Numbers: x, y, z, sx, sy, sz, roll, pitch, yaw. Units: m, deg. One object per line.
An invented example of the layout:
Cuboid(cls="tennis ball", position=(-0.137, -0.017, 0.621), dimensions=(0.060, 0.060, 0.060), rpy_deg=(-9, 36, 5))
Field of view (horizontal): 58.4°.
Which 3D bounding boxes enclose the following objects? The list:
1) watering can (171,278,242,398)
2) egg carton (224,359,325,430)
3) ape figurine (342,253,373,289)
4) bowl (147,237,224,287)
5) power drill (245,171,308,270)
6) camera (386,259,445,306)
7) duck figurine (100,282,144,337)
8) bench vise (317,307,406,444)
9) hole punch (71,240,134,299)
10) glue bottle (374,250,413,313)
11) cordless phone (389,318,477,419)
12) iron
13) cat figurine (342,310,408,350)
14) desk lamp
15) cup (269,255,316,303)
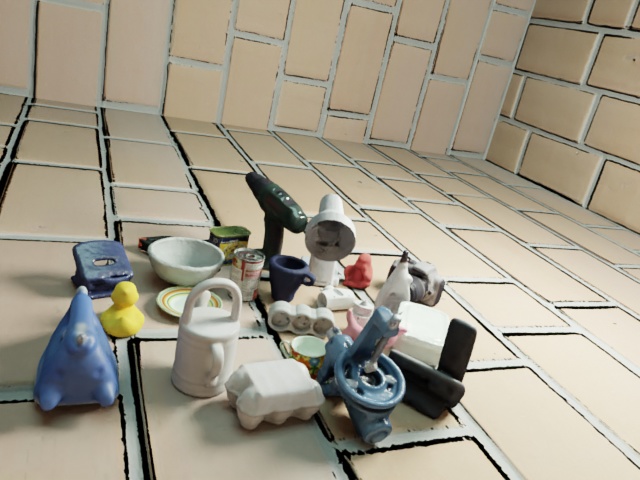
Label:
Cuboid(cls="watering can", position=(-0.186, 0.145, 0.940), dimensions=(0.101, 0.194, 0.172), rpy_deg=(-9, 30, -45))
Cuboid(cls="egg carton", position=(-0.073, 0.246, 0.923), dimensions=(0.151, 0.069, 0.107), rpy_deg=(0, 24, -31))
Cuboid(cls="ape figurine", position=(0.104, 0.075, 1.438), dimensions=(0.076, 0.092, 0.077), rpy_deg=(-4, 27, -38))
Cuboid(cls="bowl", position=(-0.298, 0.058, 1.267), dimensions=(0.167, 0.075, 0.167), rpy_deg=(11, 21, -4))
Cuboid(cls="power drill", position=(-0.128, -0.042, 1.437), dimensions=(0.076, 0.208, 0.228), rpy_deg=(-10, 30, -45))
Cuboid(cls="camera", position=(0.224, 0.103, 1.425), dimensions=(0.142, 0.101, 0.137), rpy_deg=(25, 24, 29))
Cuboid(cls="duck figurine", position=(-0.360, 0.121, 1.053), dimensions=(0.078, 0.086, 0.104), rpy_deg=(5, 22, -19))
Cuboid(cls="bench vise", position=(0.060, 0.189, 0.936), dimensions=(0.122, 0.220, 0.206), rpy_deg=(-8, 29, -43))
Cuboid(cls="hole punch", position=(-0.438, 0.058, 1.162), dimensions=(0.109, 0.091, 0.100), rpy_deg=(-6, 28, -41))
Cuboid(cls="glue bottle", position=(0.175, 0.102, 1.296), dimensions=(0.078, 0.173, 0.037), rpy_deg=(7, 21, -14))
Cuboid(cls="cordless phone", position=(0.201, 0.206, 1.025), dimensions=(0.147, 0.185, 0.094), rpy_deg=(22, 22, 22))
Cuboid(cls="iron", position=(-0.376, 0.148, 0.895), dimensions=(0.119, 0.141, 0.257), rpy_deg=(3, 23, -25))
Cuboid(cls="cat figurine", position=(0.100, 0.181, 1.126), dimensions=(0.127, 0.118, 0.067), rpy_deg=(23, 23, 26))
Cuboid(cls="desk lamp", position=(0.013, 0.005, 1.393), dimensions=(0.118, 0.213, 0.203), rpy_deg=(10, 21, -6))
Cuboid(cls="cup", position=(-0.065, 0.097, 1.279), dimensions=(0.117, 0.095, 0.092), rpy_deg=(23, 23, 25))
